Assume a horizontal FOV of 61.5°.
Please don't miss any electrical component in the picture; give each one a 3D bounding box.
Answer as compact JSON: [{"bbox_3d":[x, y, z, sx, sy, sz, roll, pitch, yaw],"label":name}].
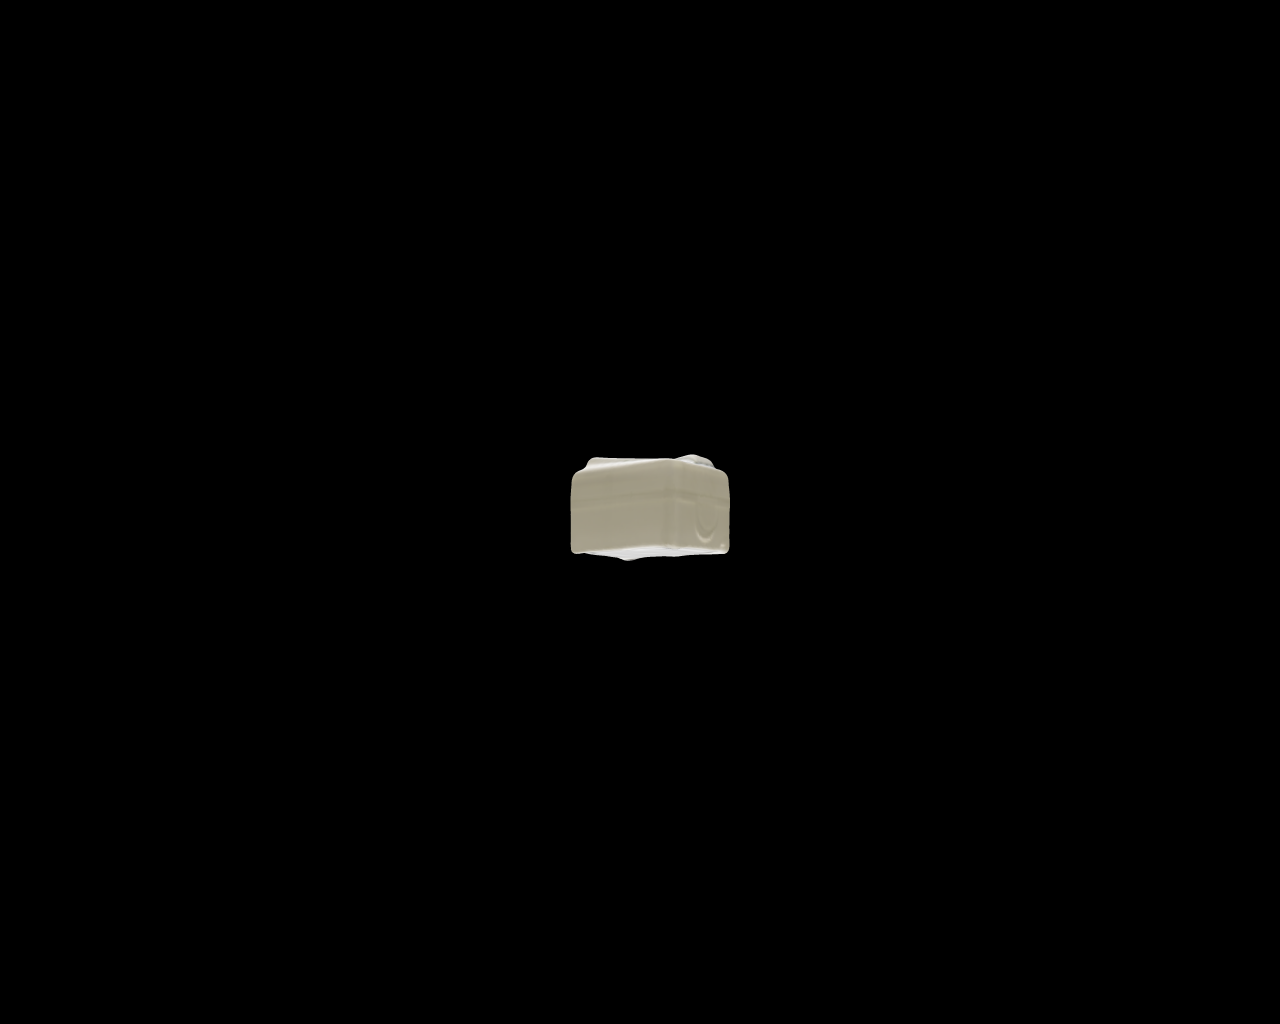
[{"bbox_3d":[0.001,-0.003,0.650,0.096,0.061,0.062,-5,-9,36],"label":"electrical component"}]
